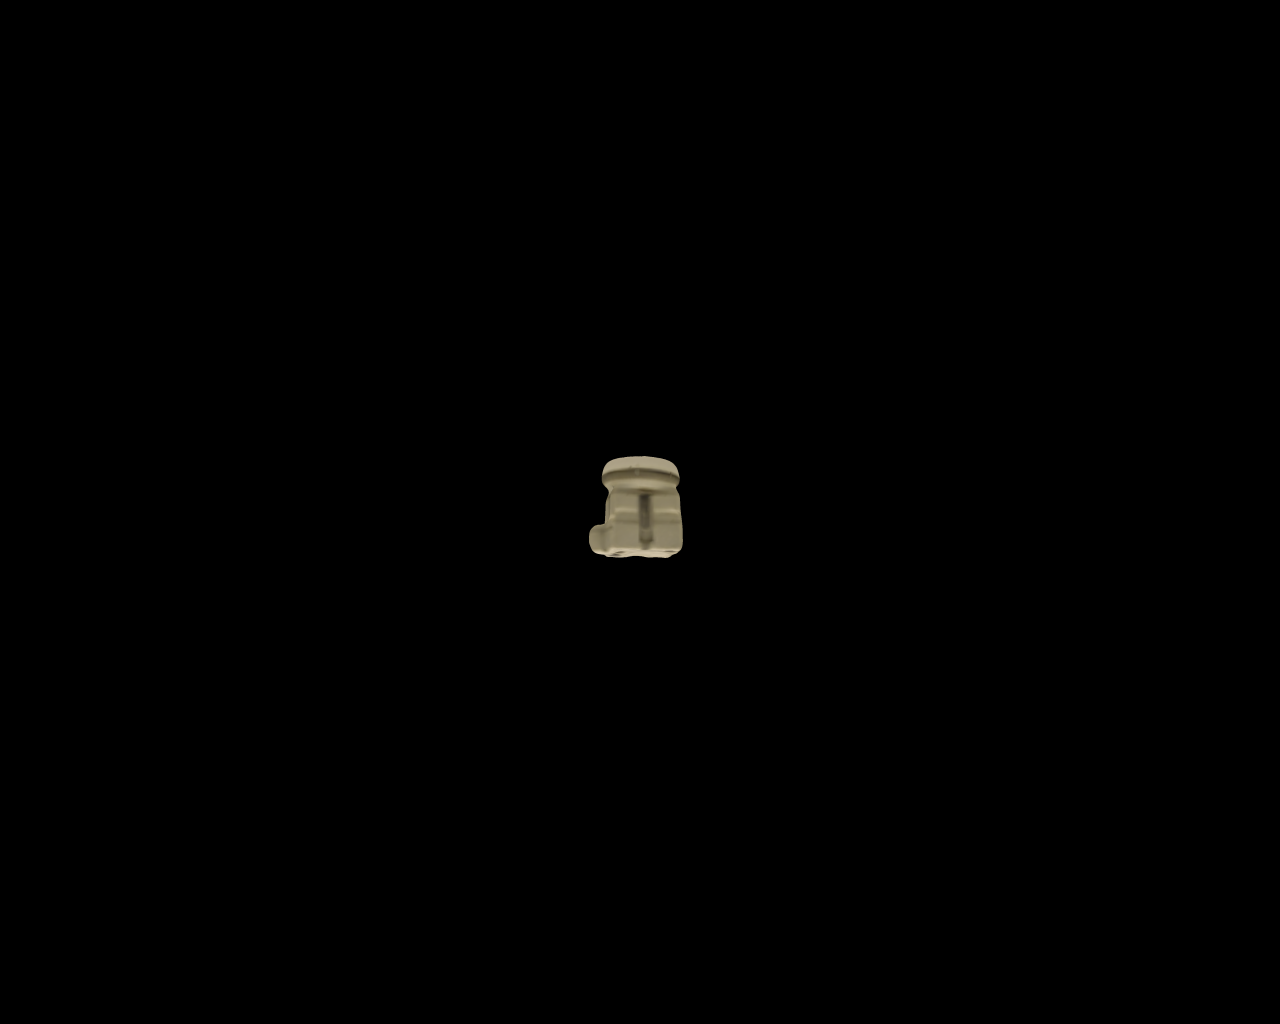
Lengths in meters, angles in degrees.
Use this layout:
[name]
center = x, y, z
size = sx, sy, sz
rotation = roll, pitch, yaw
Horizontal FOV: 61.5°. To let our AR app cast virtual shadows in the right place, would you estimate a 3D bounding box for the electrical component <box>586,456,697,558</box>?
[electrical component]
center = 0.001, -0.003, 0.650
size = 0.066, 0.055, 0.048
rotation = 2, -11, -12
